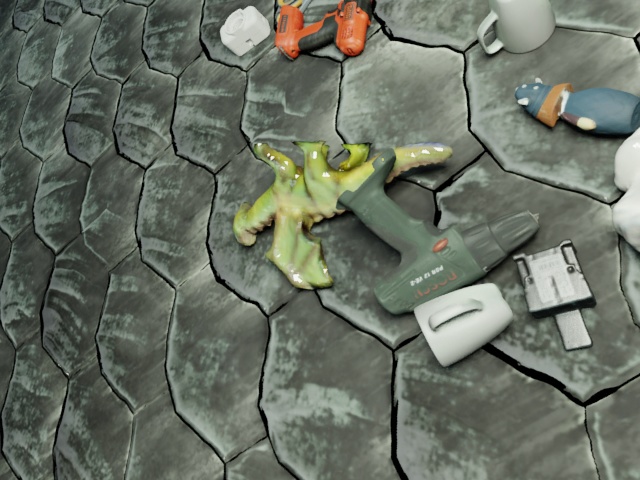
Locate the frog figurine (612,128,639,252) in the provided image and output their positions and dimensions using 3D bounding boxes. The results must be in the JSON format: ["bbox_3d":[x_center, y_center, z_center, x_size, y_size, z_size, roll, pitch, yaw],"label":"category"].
[{"bbox_3d":[0.385,-0.054,0.572,0.136,0.122,0.162,-49,17,19],"label":"frog figurine"}]

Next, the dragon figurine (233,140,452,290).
[{"bbox_3d":[0.003,-0.041,0.823,0.411,0.122,0.242,8,94,37],"label":"dragon figurine"}]
